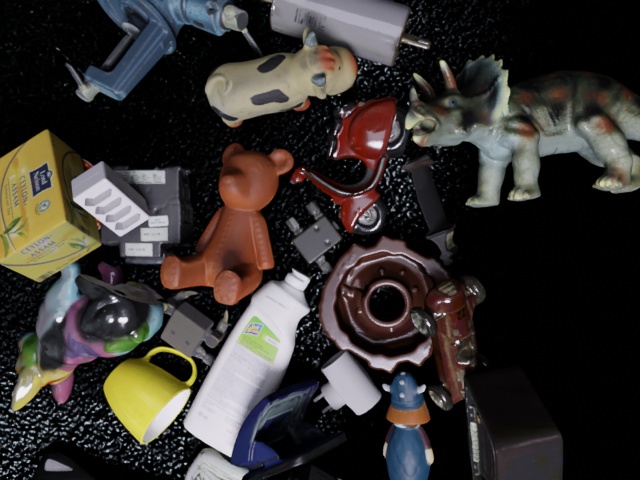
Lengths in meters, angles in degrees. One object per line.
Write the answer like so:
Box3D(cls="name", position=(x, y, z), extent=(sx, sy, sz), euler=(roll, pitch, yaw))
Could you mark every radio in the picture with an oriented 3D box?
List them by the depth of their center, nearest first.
Box3D(cls="radio", position=(0.223, 0.269, 0.633), extent=(0.073, 0.131, 0.229), euler=(-9, 117, 2))

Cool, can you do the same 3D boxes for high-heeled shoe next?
Box3D(cls="high-heeled shoe", position=(-0.272, 0.347, 0.753), extent=(0.249, 0.086, 0.145), euler=(-7, 60, -13))

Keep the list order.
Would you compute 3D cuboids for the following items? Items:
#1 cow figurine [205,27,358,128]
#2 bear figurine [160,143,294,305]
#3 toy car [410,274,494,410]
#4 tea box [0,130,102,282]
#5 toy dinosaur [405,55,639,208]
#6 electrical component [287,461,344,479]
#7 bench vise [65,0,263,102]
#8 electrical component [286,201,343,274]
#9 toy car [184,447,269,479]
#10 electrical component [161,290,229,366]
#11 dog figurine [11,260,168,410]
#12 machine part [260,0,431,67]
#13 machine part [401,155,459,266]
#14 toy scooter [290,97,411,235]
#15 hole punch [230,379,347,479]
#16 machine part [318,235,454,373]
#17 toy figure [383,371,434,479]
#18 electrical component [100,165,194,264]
Box3D(cls="cow figurine", position=(-0.049, -0.203, 0.678), extent=(0.195, 0.127, 0.085), euler=(-10, 94, 7))
Box3D(cls="bear figurine", position=(-0.110, -0.029, 0.687), extent=(0.120, 0.132, 0.195), euler=(15, 99, 20))
Box3D(cls="toy car", position=(0.169, 0.133, 0.661), extent=(0.089, 0.053, 0.201), euler=(-30, 123, -20))
Box3D(cls="tea box", position=(-0.348, -0.045, 0.675), extent=(0.098, 0.068, 0.170), euler=(-32, 56, 3))
Box3D(cls="toy dinosaur", position=(0.294, -0.145, 0.663), extent=(0.405, 0.131, 0.192), euler=(-7, 91, -2))
Box3D(cls="electrical component", position=(-0.012, 0.337, 0.693), extent=(0.075, 0.119, 0.047), euler=(30, 94, 5))
Box3D(cls="bench vise", position=(-0.211, -0.263, 0.682), extent=(0.224, 0.128, 0.240), euler=(30, 76, 11))
Box3D(cls="electrical component", position=(-0.002, -0.002, 0.731), extent=(0.063, 0.021, 0.094), euler=(-36, 88, 4))
Box3D(cls="toy car", position=(-0.090, 0.357, 0.730), extent=(0.202, 0.056, 0.073), euler=(32, 94, 3))
Box3D(cls="electrical component", position=(-0.173, 0.116, 0.739), extent=(0.102, 0.045, 0.078), euler=(30, 122, 6))
Box3D(cls="dog figurine", position=(-0.318, 0.139, 0.712), extent=(0.192, 0.108, 0.219), euler=(29, 97, 25))
Box3D(cls="machine part", position=(0.026, -0.284, 0.693), extent=(0.243, 0.079, 0.079), euler=(18, 93, 3))
Box3D(cls="machine part", position=(0.146, -0.039, 0.691), extent=(0.039, 0.084, 0.138), euler=(-18, 94, 28))
Box3D(cls="toy scooter", position=(0.037, -0.104, 0.700), extent=(0.135, 0.075, 0.183), euler=(16, 97, 3))
Box3D(cls="hole punch", position=(-0.048, 0.243, 0.680), extent=(0.116, 0.142, 0.092), euler=(-37, 72, 28))
Box3D(cls="machine part", position=(0.088, 0.081, 0.710), extent=(0.179, 0.056, 0.179), euler=(0, 92, 6))
Box3D(cls="toy figure", position=(0.115, 0.249, 0.712), extent=(0.064, 0.058, 0.154), euler=(0, 87, -2))
Box3D(cls="electrical component", position=(-0.235, -0.034, 0.731), extent=(0.115, 0.058, 0.134), euler=(2, 92, 7))
